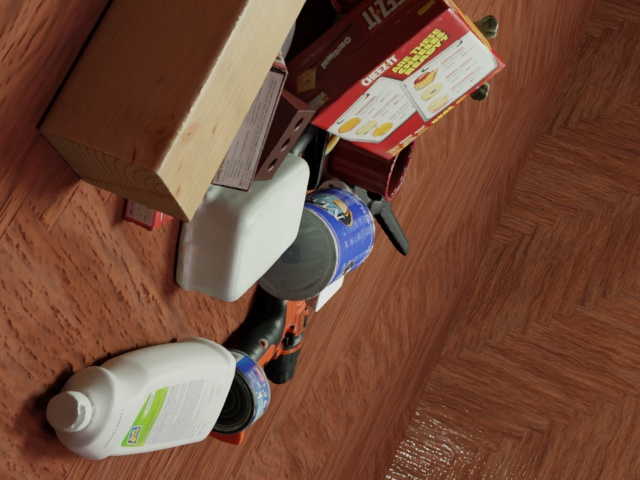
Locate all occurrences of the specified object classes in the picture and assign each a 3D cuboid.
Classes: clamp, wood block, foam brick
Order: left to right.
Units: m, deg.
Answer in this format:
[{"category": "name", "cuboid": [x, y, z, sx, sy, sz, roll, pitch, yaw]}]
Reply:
[{"category": "wood block", "cuboid": [-0.090, -0.130, 0.728, 0.090, 0.091, 0.206, 69, 45, -69]}, {"category": "foam brick", "cuboid": [-0.050, -0.099, 0.950, 0.078, 0.051, 0.053, -56, 168, 15]}, {"category": "clamp", "cuboid": [-0.002, -0.140, 1.125, 0.120, 0.039, 0.171, 14, 93, -80]}, {"category": "clamp", "cuboid": [0.073, -0.047, 1.428, 0.164, 0.036, 0.210, -11, 122, -40]}]

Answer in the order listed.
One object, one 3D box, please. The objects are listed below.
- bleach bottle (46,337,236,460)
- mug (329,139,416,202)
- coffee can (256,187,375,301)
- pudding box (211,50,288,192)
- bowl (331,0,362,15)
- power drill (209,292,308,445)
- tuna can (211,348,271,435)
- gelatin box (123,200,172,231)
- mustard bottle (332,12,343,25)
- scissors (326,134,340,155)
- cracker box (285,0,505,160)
[{"category": "bleach bottle", "cuboid": [-0.156, 0.134, 0.921, 0.102, 0.068, 0.250, -70, 163, 0]}, {"category": "mug", "cuboid": [0.063, -0.109, 1.306, 0.117, 0.081, 0.093, 83, 32, -61]}, {"category": "coffee can", "cuboid": [-0.008, 0.001, 1.172, 0.140, 0.103, 0.103, -29, 138, -67]}, {"category": "pudding box", "cuboid": [-0.062, -0.109, 0.860, 0.090, 0.039, 0.114, -106, -152, -54]}, {"category": "bowl", "cuboid": [0.021, -0.290, 0.962, 0.162, 0.055, 0.162, -59, 163, -32]}, {"category": "power drill", "cuboid": [-0.073, 0.145, 1.237, 0.187, 0.057, 0.184, -57, 158, -46]}, {"category": "tuna can", "cuboid": [-0.097, 0.158, 1.111, 0.033, 0.086, 0.086, -35, 143, -61]}, {"category": "gelatin box", "cuboid": [-0.118, -0.060, 0.843, 0.073, 0.030, 0.089, -41, 148, -60]}, {"category": "mustard bottle", "cuboid": [0.077, -0.290, 1.081, 0.096, 0.058, 0.192, -84, -160, -70]}, {"category": "scissors", "cuboid": [0.041, -0.183, 1.258, 0.096, 0.016, 0.201, 90, 26, -54]}, {"category": "cracker box", "cuboid": [0.077, -0.170, 1.052, 0.164, 0.072, 0.213, -38, 161, 16]}]
